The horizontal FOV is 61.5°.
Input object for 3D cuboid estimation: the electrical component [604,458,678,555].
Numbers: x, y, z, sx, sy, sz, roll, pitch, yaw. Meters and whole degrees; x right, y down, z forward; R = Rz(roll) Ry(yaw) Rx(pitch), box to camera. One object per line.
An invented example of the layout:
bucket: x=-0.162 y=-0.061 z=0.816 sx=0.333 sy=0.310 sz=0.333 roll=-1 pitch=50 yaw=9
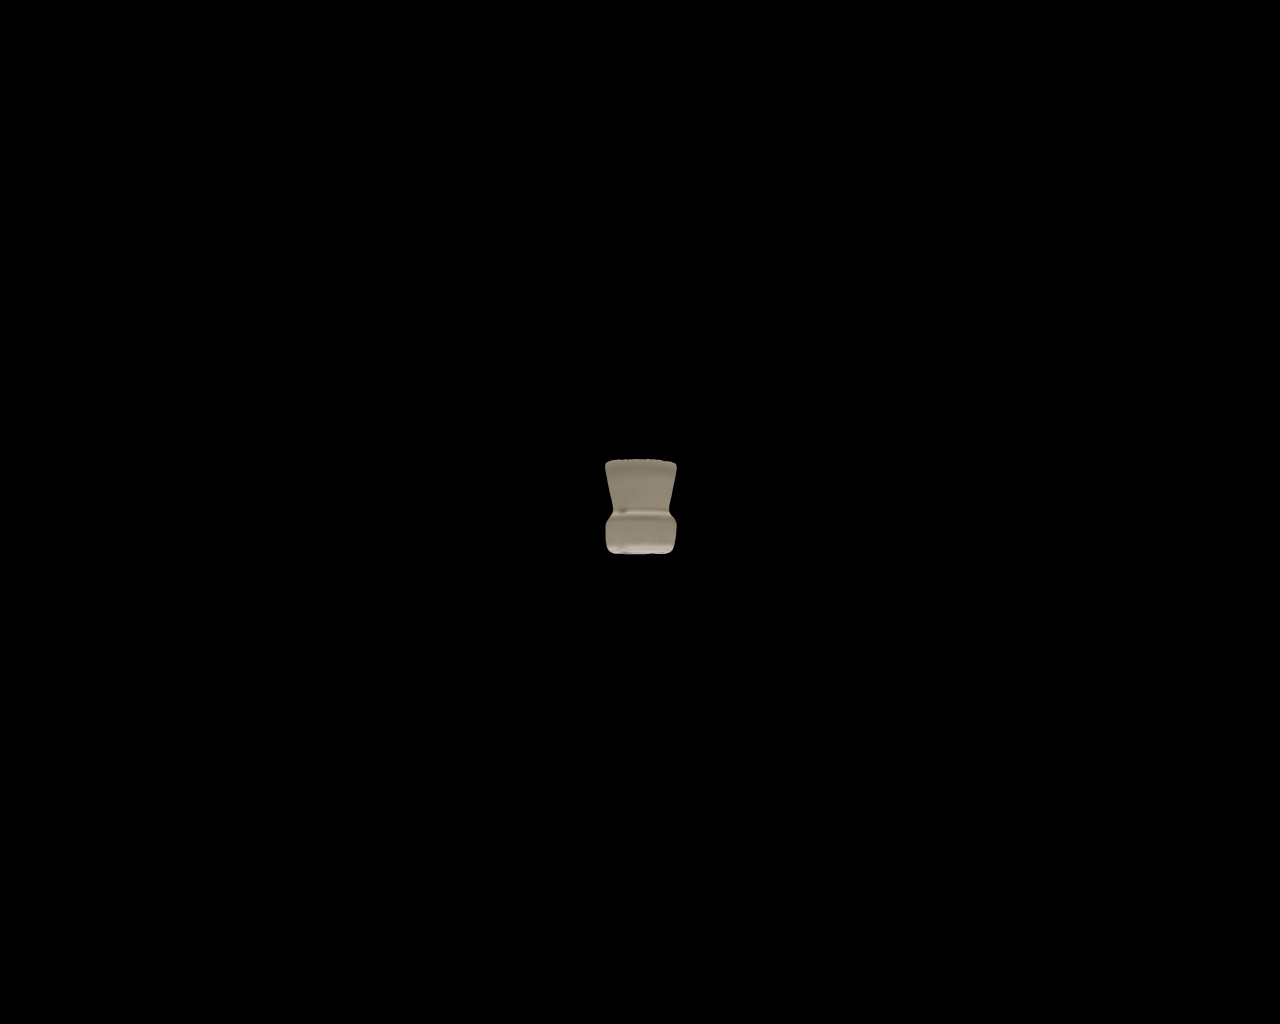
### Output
electrical component: x=0.001 y=-0.003 z=0.650 sx=0.045 sy=0.055 sz=0.045 roll=0 pitch=-5 yaw=0
